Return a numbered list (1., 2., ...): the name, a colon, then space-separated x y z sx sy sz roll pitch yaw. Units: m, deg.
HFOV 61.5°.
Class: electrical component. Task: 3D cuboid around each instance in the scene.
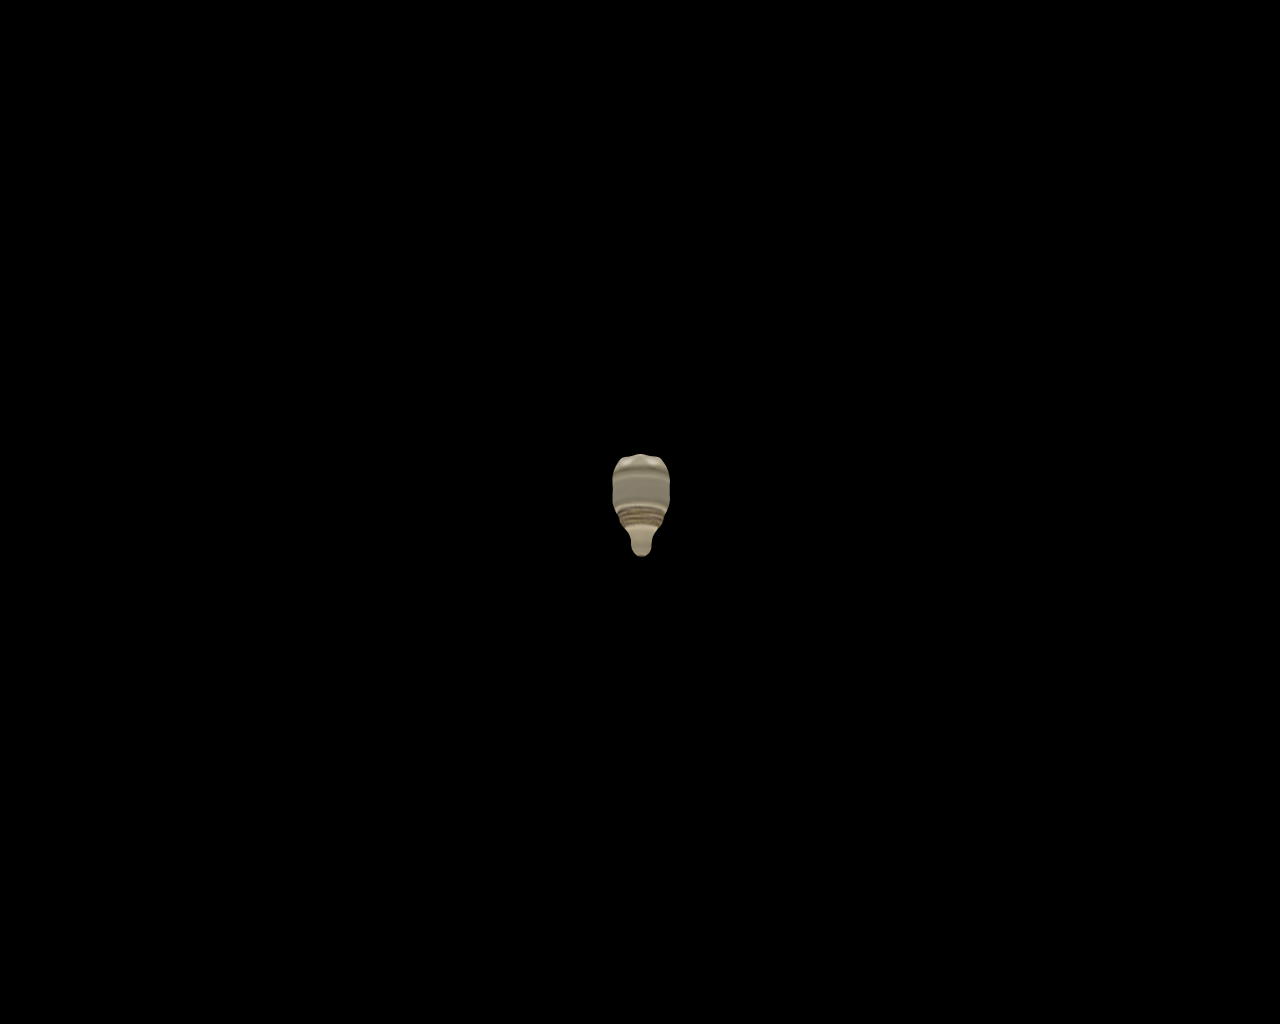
1. electrical component: 0.001 -0.003 0.650 0.035 0.061 0.035 0 -15 0
